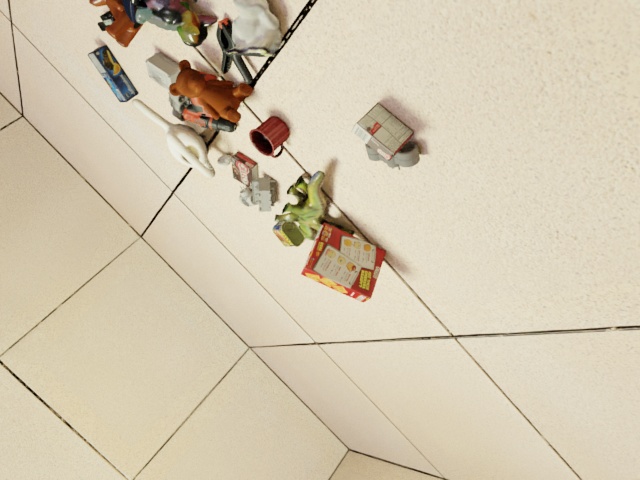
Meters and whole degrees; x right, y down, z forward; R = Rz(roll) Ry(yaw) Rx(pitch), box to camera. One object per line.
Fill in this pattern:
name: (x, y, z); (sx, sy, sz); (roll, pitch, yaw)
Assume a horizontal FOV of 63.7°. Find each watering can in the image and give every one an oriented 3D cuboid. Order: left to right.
watering can: (-0.474, -0.346, 1.720); (0.344, 0.104, 0.227); (47, -175, -20)

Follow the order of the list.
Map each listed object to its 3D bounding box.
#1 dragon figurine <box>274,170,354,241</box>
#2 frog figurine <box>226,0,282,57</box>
dragon figurine: (0.005, -0.081, 1.602); (0.241, 0.124, 0.406); (31, 157, -15)
frog figurine: (-0.151, -0.511, 1.199); (0.138, 0.123, 0.158); (18, 108, 51)
